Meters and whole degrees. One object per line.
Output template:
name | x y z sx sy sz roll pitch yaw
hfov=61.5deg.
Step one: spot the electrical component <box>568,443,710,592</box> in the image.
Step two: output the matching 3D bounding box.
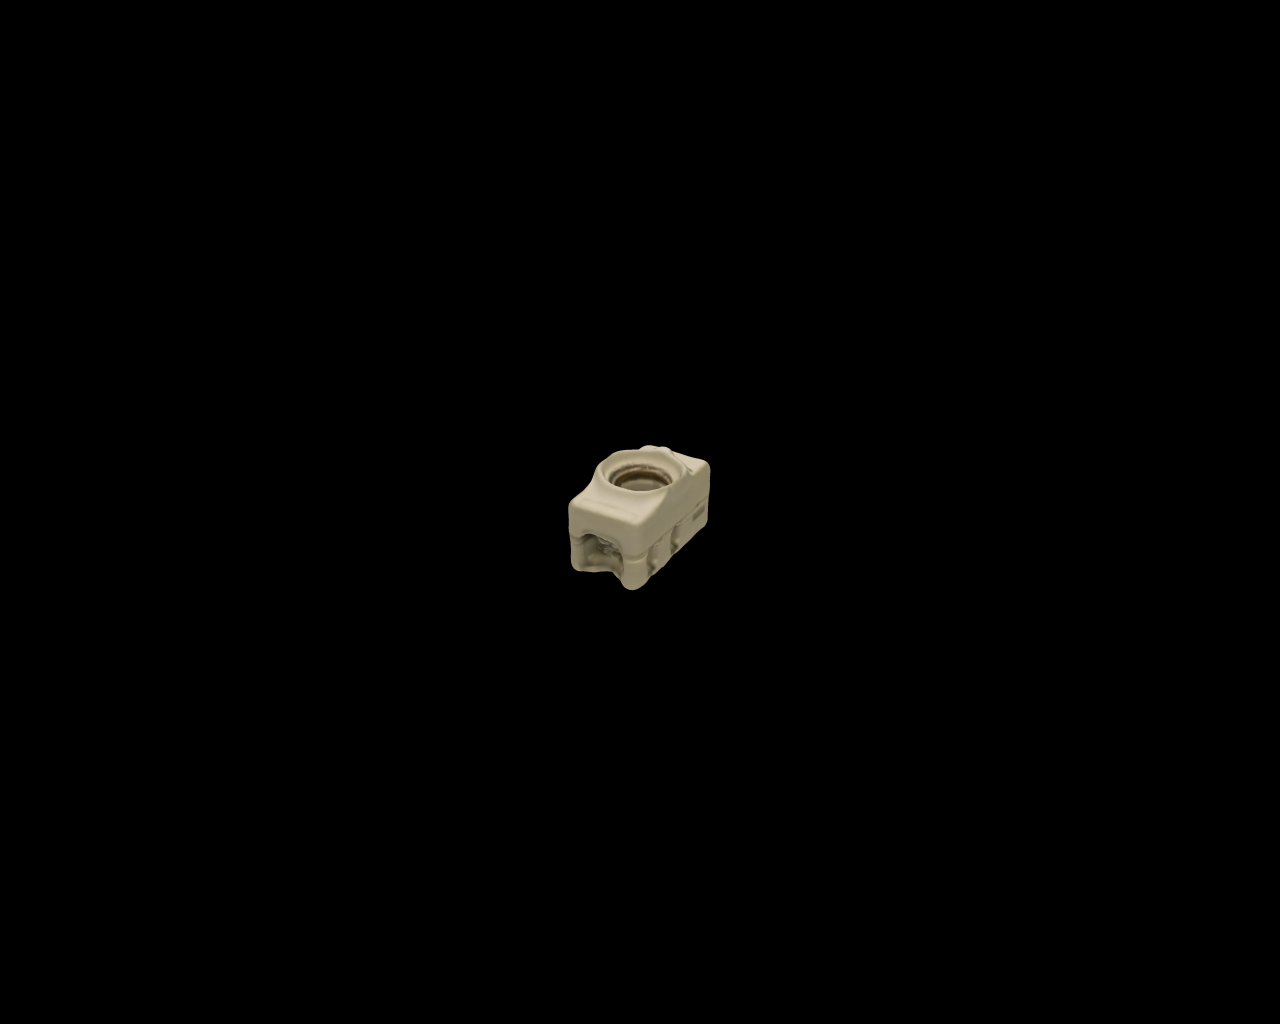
electrical component | 0.001 -0.003 0.650 0.050 0.055 0.090 18 36 27
